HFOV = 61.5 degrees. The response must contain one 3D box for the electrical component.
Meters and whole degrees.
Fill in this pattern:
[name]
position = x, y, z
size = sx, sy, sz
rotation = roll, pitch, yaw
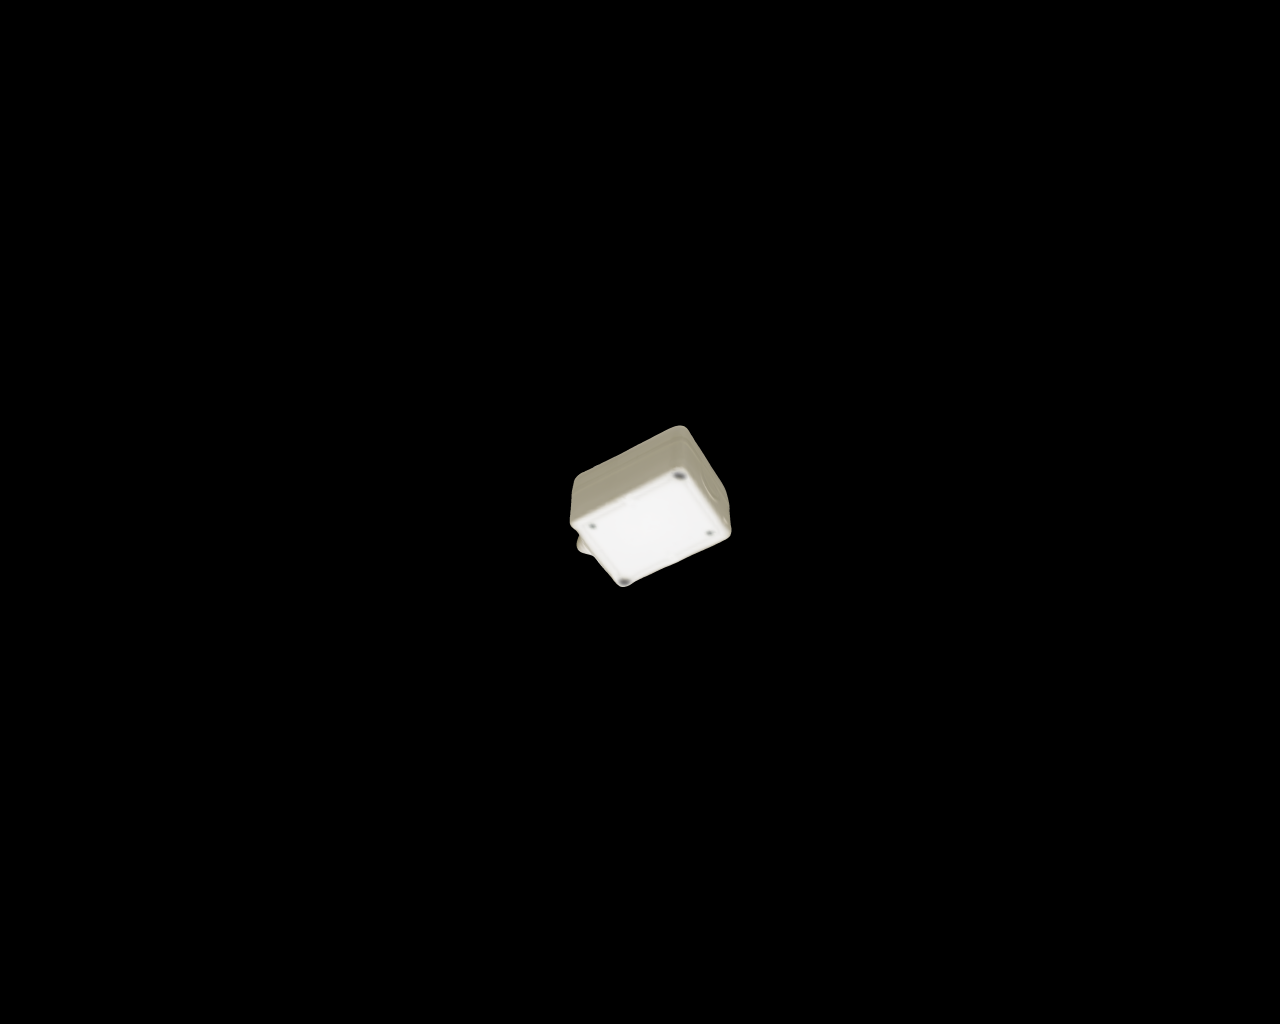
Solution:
[electrical component]
position = 0.001, -0.003, 0.650
size = 0.096, 0.061, 0.061
rotation = -26, 30, 17
